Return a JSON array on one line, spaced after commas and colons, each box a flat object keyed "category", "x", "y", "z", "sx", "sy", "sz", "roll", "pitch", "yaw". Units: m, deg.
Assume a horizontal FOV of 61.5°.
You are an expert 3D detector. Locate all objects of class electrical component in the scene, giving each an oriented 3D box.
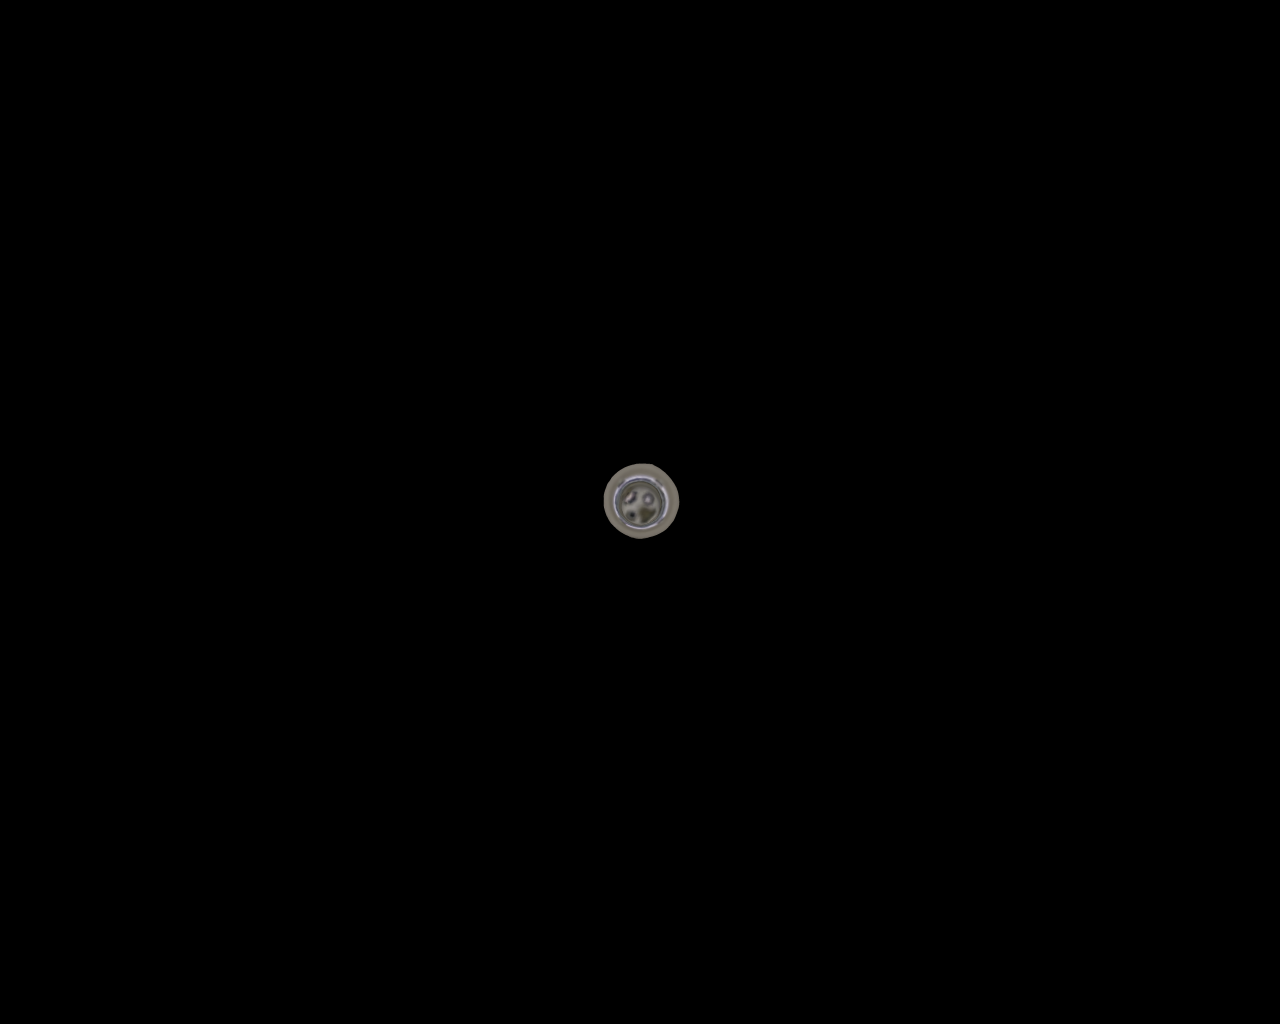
[{"category": "electrical component", "x": 0.001, "y": -0.003, "z": 0.650, "sx": 0.044, "sy": 0.044, "sz": 0.065, "roll": 0, "pitch": -8, "yaw": 0}]
